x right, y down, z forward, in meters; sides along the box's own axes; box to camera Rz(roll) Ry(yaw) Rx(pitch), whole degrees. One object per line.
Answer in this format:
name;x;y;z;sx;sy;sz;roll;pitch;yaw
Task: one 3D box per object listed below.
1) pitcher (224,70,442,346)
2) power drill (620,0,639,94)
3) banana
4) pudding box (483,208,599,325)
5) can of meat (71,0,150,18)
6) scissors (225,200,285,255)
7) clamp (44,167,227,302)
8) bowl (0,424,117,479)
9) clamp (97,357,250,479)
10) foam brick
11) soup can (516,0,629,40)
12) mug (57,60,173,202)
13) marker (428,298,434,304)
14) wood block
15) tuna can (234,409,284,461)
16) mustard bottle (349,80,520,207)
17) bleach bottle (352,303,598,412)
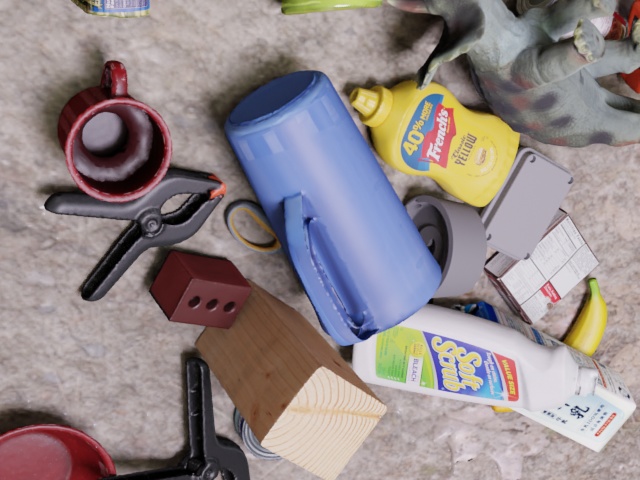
pitcher;0.008;-0.028;1.007;0.145;0.149;0.242;-36;115;-13
power drill;0.421;-0.221;1.160;0.187;0.057;0.184;-18;141;-11
banana;0.284;0.138;1.276;0.069;0.037;0.198;37;91;-13
pudding box;0.252;0.029;1.214;0.113;0.039;0.090;-43;121;-5
can of meat;-0.176;-0.235;0.884;0.057;0.102;0.084;-9;115;-23
scissors;-0.007;0.001;1.102;0.201;0.016;0.096;30;96;-30
clamp;-0.169;-0.011;1.013;0.171;0.039;0.120;-17;131;-20
bowl;-0.285;0.241;1.052;0.161;0.055;0.162;-8;113;-21
clamp;-0.124;0.228;1.113;0.164;0.036;0.209;-58;136;-14
foam brick;-0.116;0.049;1.038;0.078;0.051;0.053;11;115;-44
soup can;0.258;-0.229;1.097;0.102;0.069;0.068;31;95;-30
mug;-0.185;-0.101;0.944;0.093;0.082;0.117;-4;112;-22
marker;0.114;0.108;1.196;0.020;0.020;0.121;-6;112;-22
wood block;-0.034;0.129;1.030;0.090;0.206;0.090;35;93;-30
tuna can;-0.048;0.192;1.149;0.086;0.034;0.086;-9;114;-21
mustard bottle;0.110;-0.109;1.084;0.191;0.058;0.096;22;96;-29
bleach bottle;0.163;0.120;1.118;0.251;0.068;0.102;9;111;12
